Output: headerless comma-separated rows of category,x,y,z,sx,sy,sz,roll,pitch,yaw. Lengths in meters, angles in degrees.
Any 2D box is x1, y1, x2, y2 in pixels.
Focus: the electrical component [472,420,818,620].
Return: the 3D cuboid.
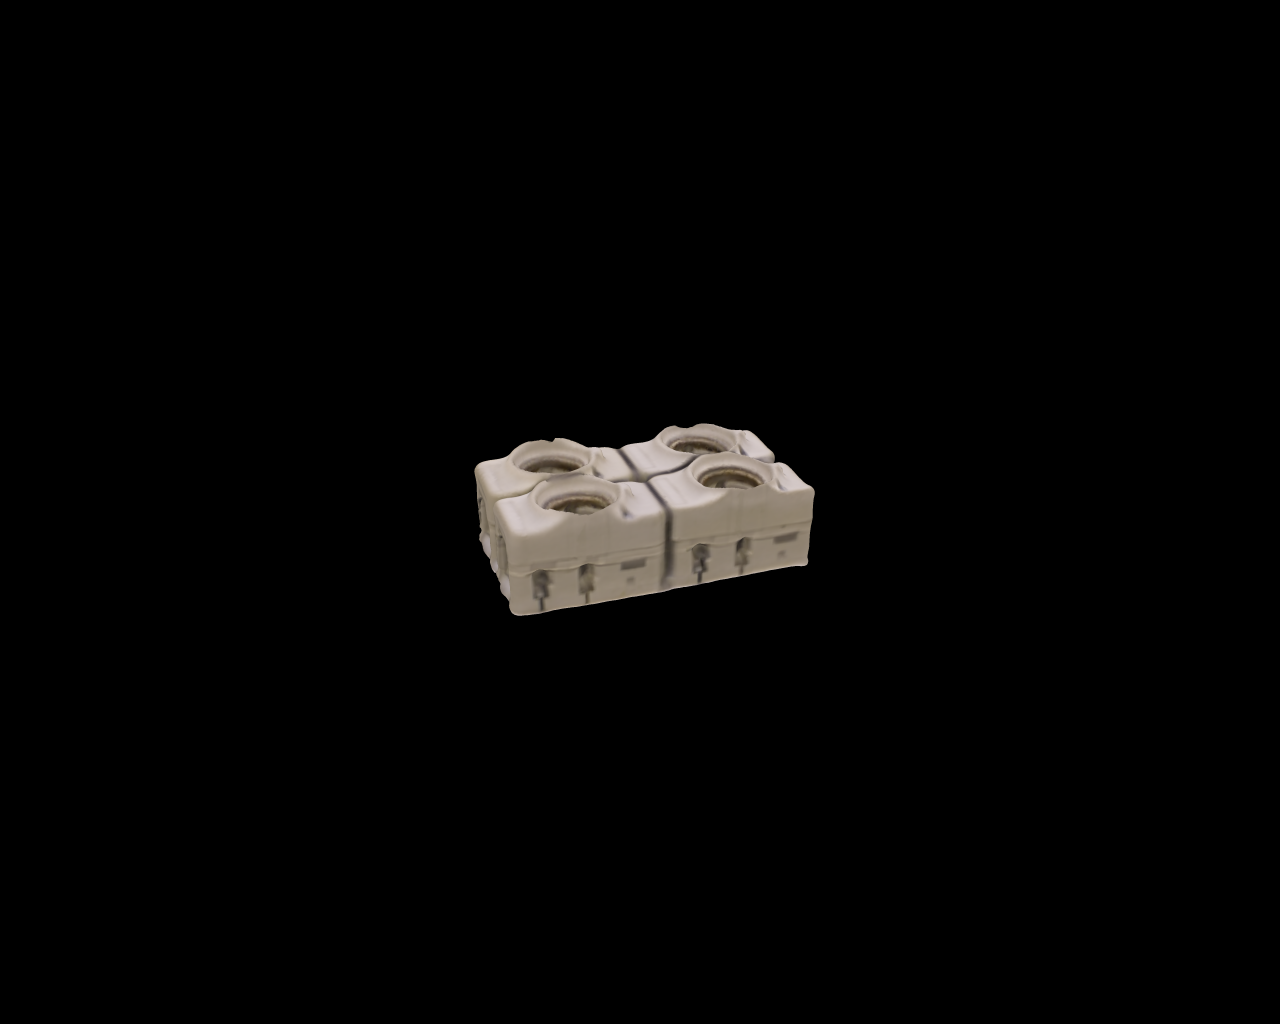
electrical component,0.001,-0.003,0.650,0.186,0.060,0.105,-8,28,-16
